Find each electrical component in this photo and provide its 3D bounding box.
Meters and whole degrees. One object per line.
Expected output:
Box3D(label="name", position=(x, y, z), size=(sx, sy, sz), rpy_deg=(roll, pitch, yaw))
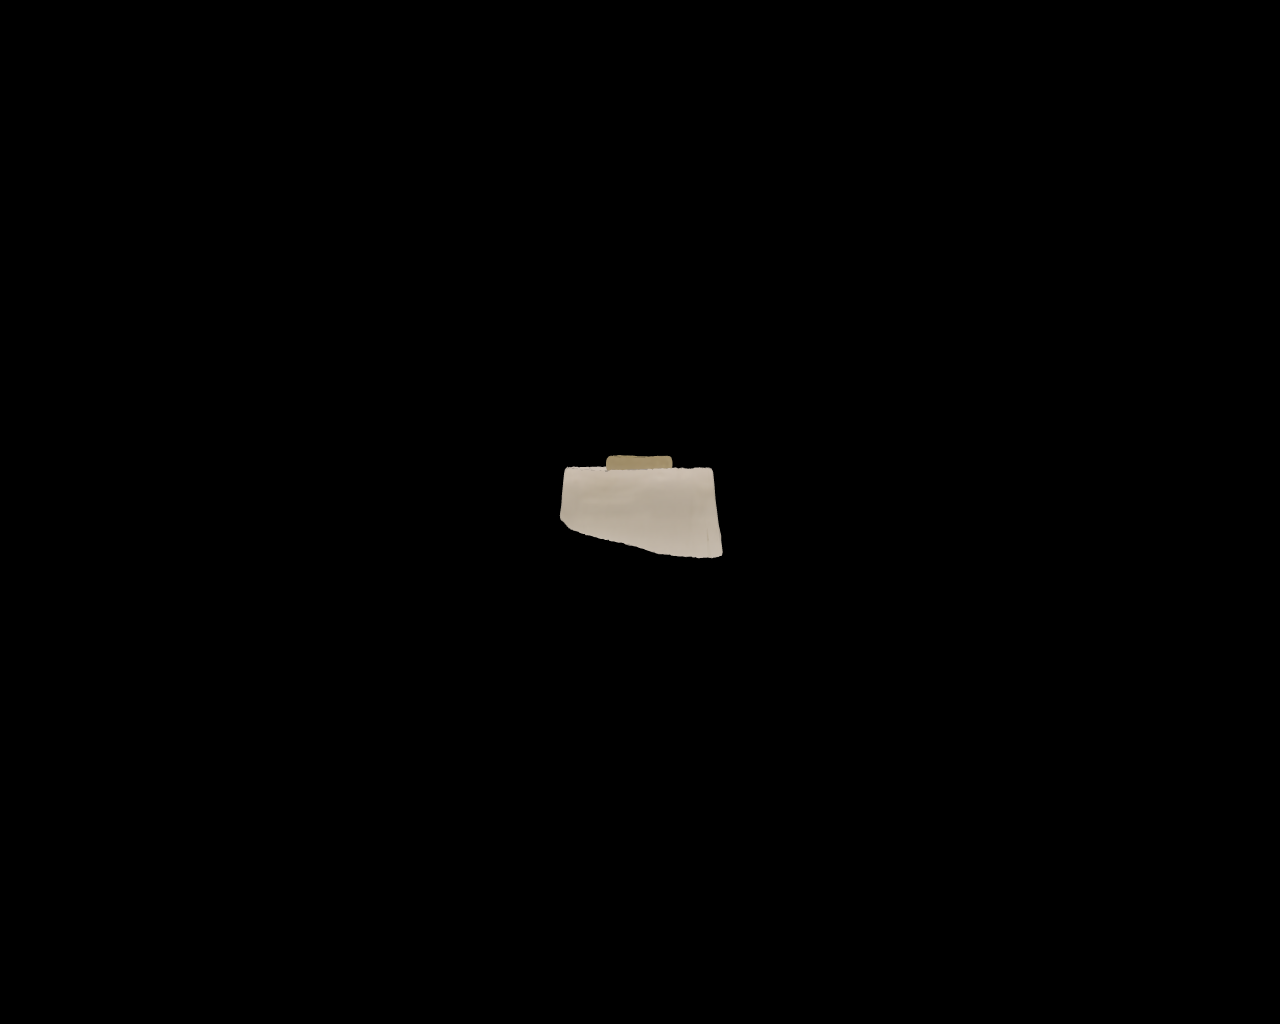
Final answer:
Box3D(label="electrical component", position=(0.001, -0.003, 0.650), size=(0.099, 0.064, 0.099), rpy_deg=(0, 2, 0))
